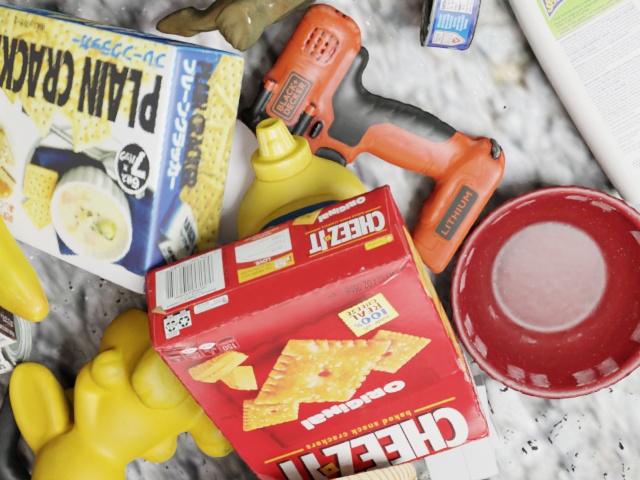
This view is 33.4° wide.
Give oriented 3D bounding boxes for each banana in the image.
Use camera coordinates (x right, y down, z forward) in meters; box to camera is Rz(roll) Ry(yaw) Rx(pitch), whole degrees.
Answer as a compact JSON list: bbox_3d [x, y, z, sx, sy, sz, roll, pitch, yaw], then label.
[{"bbox_3d":[-0.235,-0.031,0.733,0.070,0.037,0.198,-25,79,43],"label":"banana"}]

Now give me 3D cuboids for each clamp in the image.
[{"bbox_3d":[-0.266,0.182,0.865,0.120,0.039,0.171,-17,106,16],"label":"clamp"}]

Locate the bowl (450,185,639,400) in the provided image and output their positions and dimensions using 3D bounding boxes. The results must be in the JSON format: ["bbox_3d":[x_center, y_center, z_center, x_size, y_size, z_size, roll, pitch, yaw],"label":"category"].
[{"bbox_3d":[0.177,0.035,0.802,0.162,0.055,0.162,1,102,3],"label":"bowl"}]

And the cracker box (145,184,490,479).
[{"bbox_3d":[0.006,0.080,0.699,0.164,0.072,0.213,-20,136,8],"label":"cracker box"}]

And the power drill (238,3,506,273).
[{"bbox_3d":[0.026,-0.053,0.789,0.187,0.057,0.185,30,110,-5],"label":"power drill"}]

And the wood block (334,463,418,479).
[{"bbox_3d":[-0.016,0.235,0.753,0.206,0.090,0.090,-39,62,46],"label":"wood block"}]

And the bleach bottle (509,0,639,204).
[{"bbox_3d":[0.200,-0.155,0.757,0.102,0.068,0.251,-30,97,7],"label":"bleach bottle"}]

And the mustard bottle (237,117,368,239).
[{"bbox_3d":[-0.005,0.001,0.747,0.096,0.058,0.191,-19,119,3],"label":"mustard bottle"}]

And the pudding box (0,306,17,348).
[{"bbox_3d":[-0.264,0.021,0.750,0.039,0.113,0.090,-23,57,10],"label":"pudding box"}]

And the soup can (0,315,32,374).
[{"bbox_3d":[-0.284,0.077,0.829,0.102,0.068,0.068,-11,102,5],"label":"soup can"}]

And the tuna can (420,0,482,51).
[{"bbox_3d":[0.093,-0.176,0.745,0.033,0.086,0.086,7,103,-1],"label":"tuna can"}]
